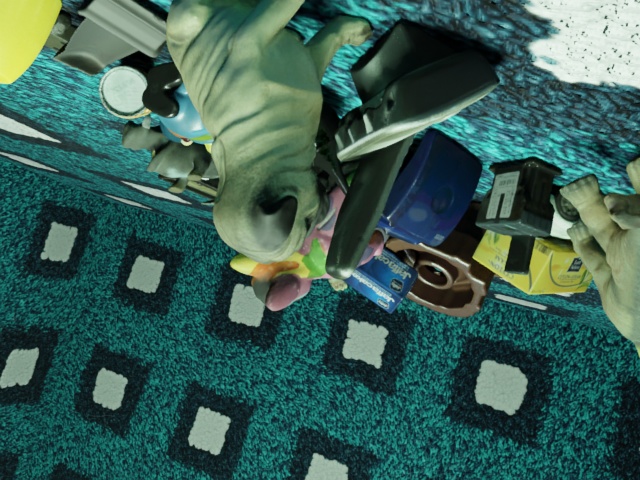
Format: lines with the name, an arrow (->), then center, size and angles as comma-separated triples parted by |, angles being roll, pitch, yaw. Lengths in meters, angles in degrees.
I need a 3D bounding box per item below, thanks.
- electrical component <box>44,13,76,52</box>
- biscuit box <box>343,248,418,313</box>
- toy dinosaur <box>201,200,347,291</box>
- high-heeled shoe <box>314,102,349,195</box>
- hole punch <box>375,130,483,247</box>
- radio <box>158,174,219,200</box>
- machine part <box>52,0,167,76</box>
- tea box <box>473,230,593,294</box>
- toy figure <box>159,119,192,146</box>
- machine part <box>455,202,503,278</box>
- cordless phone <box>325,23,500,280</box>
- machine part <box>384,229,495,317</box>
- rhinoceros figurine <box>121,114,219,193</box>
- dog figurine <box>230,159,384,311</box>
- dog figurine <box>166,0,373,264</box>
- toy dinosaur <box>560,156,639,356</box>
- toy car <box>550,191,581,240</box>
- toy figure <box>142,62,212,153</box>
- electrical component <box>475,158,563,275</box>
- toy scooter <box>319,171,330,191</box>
electrical component -> -0.271, -0.214, 0.578 | 0.063, 0.021, 0.094 | 21, 168, -40
biscuit box -> 0.047, 0.023, 0.807 | 0.203, 0.059, 0.062 | 34, 150, 7
toy dinosaur -> -0.002, -0.027, 0.985 | 0.405, 0.131, 0.192 | 20, 138, -20
high-heeled shoe -> -0.036, -0.127, 0.640 | 0.145, 0.086, 0.249 | 56, 169, -30
hole punch -> 0.118, -0.057, 0.613 | 0.092, 0.115, 0.142 | -1, 164, 43
radio -> -0.184, -0.112, 1.057 | 0.229, 0.073, 0.131 | 21, 172, -39
machine part -> -0.194, -0.190, 0.499 | 0.139, 0.039, 0.084 | -5, 166, 42
tea box -> 0.303, 0.022, 0.735 | 0.169, 0.068, 0.098 | 5, -155, -41
toy figure -> -0.174, -0.158, 0.676 | 0.064, 0.058, 0.154 | 43, 170, -16
machine part -> 0.247, 0.000, 0.902 | 0.201, 0.087, 0.201 | 11, 174, 39
cordless phone -> 0.051, -0.056, 0.424 | 0.089, 0.184, 0.147 | 22, 173, -15
machine part -> 0.177, 0.042, 0.814 | 0.179, 0.056, 0.179 | 26, 149, 17
rhinoceros figurine -> -0.192, -0.131, 0.794 | 0.190, 0.112, 0.073 | 6, 164, -32
dog figurine -> -0.001, -0.002, 0.676 | 0.108, 0.219, 0.191 | 45, 140, 17
dog figurine -> -0.064, -0.089, 0.387 | 0.173, 0.190, 0.121 | 13, 173, 41
toy dinosaur -> 0.333, 0.055, 0.541 | 0.105, 0.198, 0.471 | -23, 153, 27
toy car -> 0.334, -0.015, 0.662 | 0.202, 0.056, 0.073 | 17, 174, -11
toy figure -> -0.116, -0.140, 0.581 | 0.089, 0.082, 0.180 | 46, -164, 23
electrical component -> 0.214, -0.025, 0.591 | 0.048, 0.119, 0.075 | 18, 176, -22
toy scooter -> -0.021, -0.089, 0.852 | 0.184, 0.075, 0.135 | 18, 175, 22
